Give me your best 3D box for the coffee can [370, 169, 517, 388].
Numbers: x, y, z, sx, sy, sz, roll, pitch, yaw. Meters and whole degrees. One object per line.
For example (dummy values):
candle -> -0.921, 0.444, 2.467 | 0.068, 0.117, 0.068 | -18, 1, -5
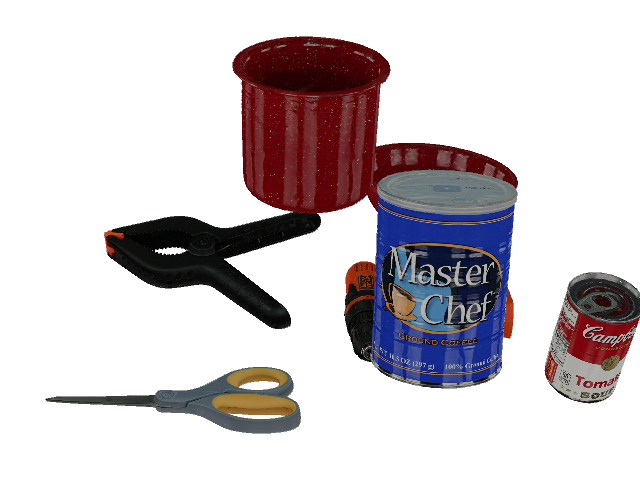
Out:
coffee can -> 0.091, 0.026, 0.806 | 0.103, 0.140, 0.103 | 1, 18, -1

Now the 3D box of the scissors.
scissors -> -0.109, 0.122, 0.863 | 0.202, 0.016, 0.096 | 7, 22, 14

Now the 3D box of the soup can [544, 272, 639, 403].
soup can -> 0.247, 0.089, 0.972 | 0.068, 0.102, 0.068 | 4, 37, -3

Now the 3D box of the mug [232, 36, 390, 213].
mug -> 0.000, -0.074, 0.656 | 0.093, 0.081, 0.117 | 19, 35, 25

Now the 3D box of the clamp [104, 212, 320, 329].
clamp -> -0.109, 0.021, 1.032 | 0.210, 0.036, 0.164 | 3, 38, 2

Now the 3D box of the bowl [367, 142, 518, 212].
bowl -> 0.111, -0.045, 1.057 | 0.162, 0.055, 0.162 | 4, 24, -2

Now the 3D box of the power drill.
power drill -> 0.120, 0.077, 1.214 | 0.187, 0.057, 0.184 | -1, 28, -1
